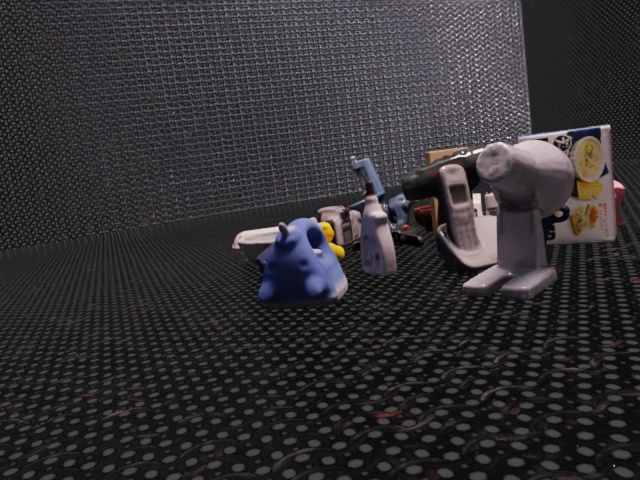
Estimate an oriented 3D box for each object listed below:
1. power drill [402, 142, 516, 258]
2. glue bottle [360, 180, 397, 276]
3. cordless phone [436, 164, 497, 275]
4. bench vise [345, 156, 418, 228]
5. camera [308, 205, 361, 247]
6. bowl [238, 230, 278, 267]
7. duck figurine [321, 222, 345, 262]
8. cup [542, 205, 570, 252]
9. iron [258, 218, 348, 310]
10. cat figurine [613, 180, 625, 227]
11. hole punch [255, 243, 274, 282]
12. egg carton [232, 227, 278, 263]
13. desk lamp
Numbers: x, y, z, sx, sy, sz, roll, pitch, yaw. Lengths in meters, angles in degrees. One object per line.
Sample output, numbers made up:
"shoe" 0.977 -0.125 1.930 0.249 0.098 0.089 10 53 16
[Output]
"power drill" 0.280 -0.075 1.121 0.229 0.208 0.075 -8 8 0
"glue bottle" 0.101 -0.023 1.049 0.037 0.173 0.078 -12 9 -28
"cordless phone" 0.267 -0.042 0.981 0.148 0.185 0.094 -12 9 -28
"bench vise" 0.159 -0.128 1.570 0.207 0.220 0.121 -7 8 7
"camera" 0.023 -0.038 1.498 0.136 0.101 0.143 -3 9 31
"bowl" -0.095 0.023 1.272 0.167 0.075 0.167 -8 8 1
"duck figurine" 0.012 0.005 1.259 0.078 0.086 0.104 -10 8 -15
"cup" 0.390 -0.019 1.027 0.117 0.095 0.092 -1 11 41
"iron" -0.020 0.026 0.940 0.118 0.141 0.259 -6 8 15
"cat figurine" 0.605 -0.087 1.213 0.067 0.118 0.128 -5 8 16
"hole punch" -0.068 0.033 1.112 0.101 0.091 0.108 -13 10 -33
"egg carton" -0.142 0.010 1.429 0.150 0.069 0.107 -8 8 -4
"desk lamp" 0.291 -0.040 0.840 0.117 0.213 0.204 -1 11 39
